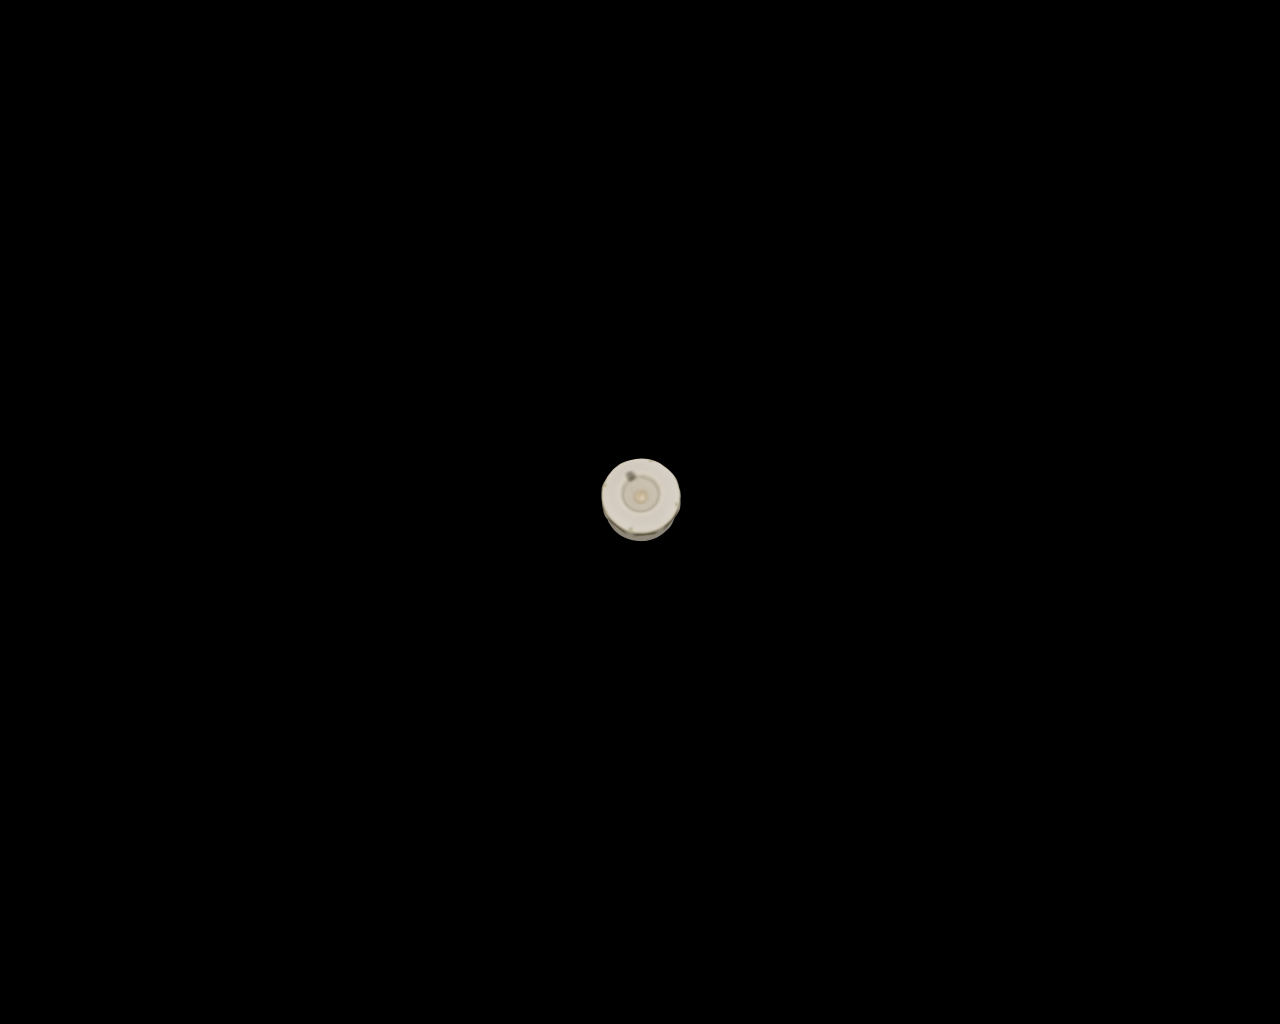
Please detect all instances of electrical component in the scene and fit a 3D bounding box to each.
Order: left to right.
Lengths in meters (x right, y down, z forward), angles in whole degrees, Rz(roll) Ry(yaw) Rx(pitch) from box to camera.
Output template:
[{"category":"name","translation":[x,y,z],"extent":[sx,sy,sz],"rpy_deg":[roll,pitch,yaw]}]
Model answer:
[{"category":"electrical component","translation":[0.001,-0.003,0.650],"extent":[0.048,0.048,0.062],"rpy_deg":[0,-15,0]}]
